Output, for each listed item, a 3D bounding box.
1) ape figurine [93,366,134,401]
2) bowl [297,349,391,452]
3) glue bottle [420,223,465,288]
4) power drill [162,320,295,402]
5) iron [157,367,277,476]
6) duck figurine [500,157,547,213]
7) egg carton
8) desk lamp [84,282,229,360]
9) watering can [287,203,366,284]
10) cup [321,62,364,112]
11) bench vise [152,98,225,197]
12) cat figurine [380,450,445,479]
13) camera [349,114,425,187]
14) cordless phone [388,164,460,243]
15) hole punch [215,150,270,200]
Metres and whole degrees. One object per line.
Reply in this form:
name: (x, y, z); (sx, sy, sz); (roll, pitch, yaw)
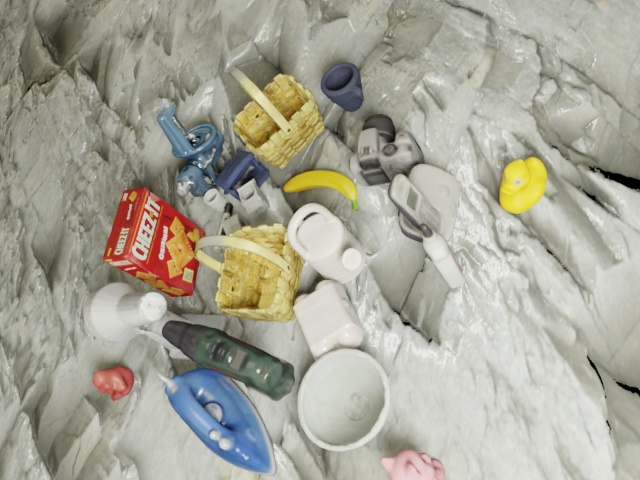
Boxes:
ape figurine: (-0.441, 0.299, 1.208); (0.077, 0.092, 0.076); (15, 72, 34)
bowl: (0.050, 0.272, 0.963); (0.167, 0.075, 0.167); (-13, 59, 22)
glue bottle: (0.198, 0.017, 0.959); (0.037, 0.174, 0.078); (-29, 54, 12)
power drill: (-0.145, 0.217, 1.016); (0.228, 0.209, 0.076); (13, 71, 33)
iron: (-0.190, 0.322, 1.025); (0.257, 0.142, 0.119); (33, 83, 37)
duck figurine: (0.350, -0.108, 1.000); (0.077, 0.086, 0.104); (30, 81, 37)
egg carton: (0.015, 0.149, 1.053); (0.107, 0.070, 0.150); (-35, 53, 8)
desk lamp: (-0.329, 0.160, 1.146); (0.202, 0.214, 0.118); (-3, 63, 28)
watering can: (0.011, 0.002, 1.057); (0.172, 0.195, 0.101); (9, 69, 32)
cup: (0.068, -0.326, 1.269); (0.092, 0.095, 0.117); (-47, 52, -1)
bench vise: (-0.302, -0.215, 1.332); (0.121, 0.220, 0.207); (-22, 56, 17)
cat figurine: (0.152, 0.358, 0.833); (0.067, 0.118, 0.127); (-45, 52, 0)
camera: (0.130, -0.195, 1.160); (0.142, 0.101, 0.137); (-9, 60, 24)
cordless phone: (0.179, -0.086, 1.019); (0.093, 0.186, 0.147); (0, 64, 29)
hole punch: (-0.191, -0.154, 1.320); (0.100, 0.091, 0.109); (32, 82, 37)
